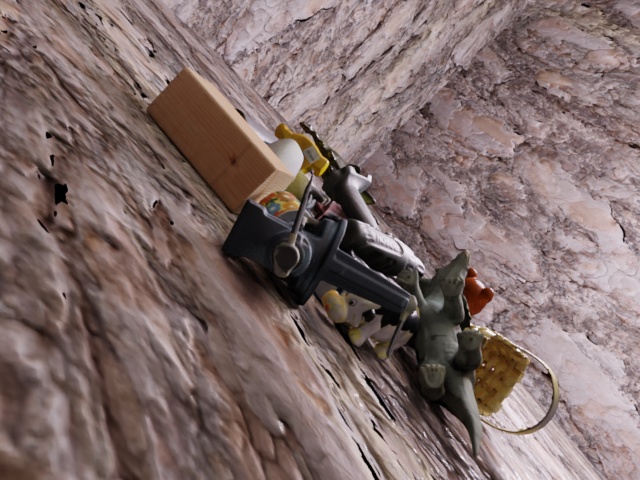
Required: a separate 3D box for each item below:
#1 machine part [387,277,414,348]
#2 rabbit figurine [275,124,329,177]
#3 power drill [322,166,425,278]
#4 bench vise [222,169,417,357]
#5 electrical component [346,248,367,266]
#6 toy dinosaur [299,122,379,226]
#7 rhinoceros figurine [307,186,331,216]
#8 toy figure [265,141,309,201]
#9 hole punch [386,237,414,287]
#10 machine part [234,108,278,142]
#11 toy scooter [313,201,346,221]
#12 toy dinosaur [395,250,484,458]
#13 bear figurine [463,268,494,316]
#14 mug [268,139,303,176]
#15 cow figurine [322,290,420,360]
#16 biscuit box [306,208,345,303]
[{"bbox_3d":[0.179,0.155,1.114,0.179,0.056,0.179,46,8,-8],"label":"machine part"},{"bbox_3d":[-0.078,-0.192,1.299,0.162,0.122,0.173,48,-10,-2],"label":"rabbit figurine"},{"bbox_3d":[0.092,-0.026,0.992,0.232,0.086,0.207,17,48,-49],"label":"power drill"},{"bbox_3d":[0.013,0.030,0.636,0.241,0.129,0.223,28,-8,-4],"label":"bench vise"},{"bbox_3d":[0.065,0.080,0.859,0.119,0.075,0.048,42,9,-2],"label":"electrical component"},{"bbox_3d":[0.065,-0.100,1.395,0.470,0.105,0.199,61,-11,-26],"label":"toy dinosaur"},{"bbox_3d":[-0.045,-0.098,1.115,0.112,0.073,0.190,50,10,10],"label":"rhinoceros figurine"},{"bbox_3d":[-0.089,-0.125,0.983,0.082,0.089,0.180,21,29,-56],"label":"toy figure"},{"bbox_3d":[0.139,0.042,1.213,0.116,0.092,0.142,16,-9,40],"label":"hole punch"},{"bbox_3d":[-0.146,-0.208,1.111,0.079,0.079,0.243,50,11,20],"label":"machine part"},{"bbox_3d":[0.040,-0.040,1.248,0.184,0.075,0.135,46,8,15],"label":"toy scooter"},{"bbox_3d":[0.205,0.182,0.884,0.192,0.131,0.405,65,22,-46],"label":"toy dinosaur"},{"bbox_3d":[0.310,0.170,1.206,0.131,0.196,0.120,41,9,-37],"label":"bear figurine"},{"bbox_3d":[-0.084,-0.119,0.898,0.110,0.107,0.080,-4,-56,48],"label":"mug"},{"bbox_3d":[0.078,0.102,0.757,0.167,0.098,0.068,37,20,-46],"label":"cow figurine"},{"bbox_3d":[-0.013,0.015,0.830,0.062,0.059,0.203,32,18,-53],"label":"biscuit box"}]
